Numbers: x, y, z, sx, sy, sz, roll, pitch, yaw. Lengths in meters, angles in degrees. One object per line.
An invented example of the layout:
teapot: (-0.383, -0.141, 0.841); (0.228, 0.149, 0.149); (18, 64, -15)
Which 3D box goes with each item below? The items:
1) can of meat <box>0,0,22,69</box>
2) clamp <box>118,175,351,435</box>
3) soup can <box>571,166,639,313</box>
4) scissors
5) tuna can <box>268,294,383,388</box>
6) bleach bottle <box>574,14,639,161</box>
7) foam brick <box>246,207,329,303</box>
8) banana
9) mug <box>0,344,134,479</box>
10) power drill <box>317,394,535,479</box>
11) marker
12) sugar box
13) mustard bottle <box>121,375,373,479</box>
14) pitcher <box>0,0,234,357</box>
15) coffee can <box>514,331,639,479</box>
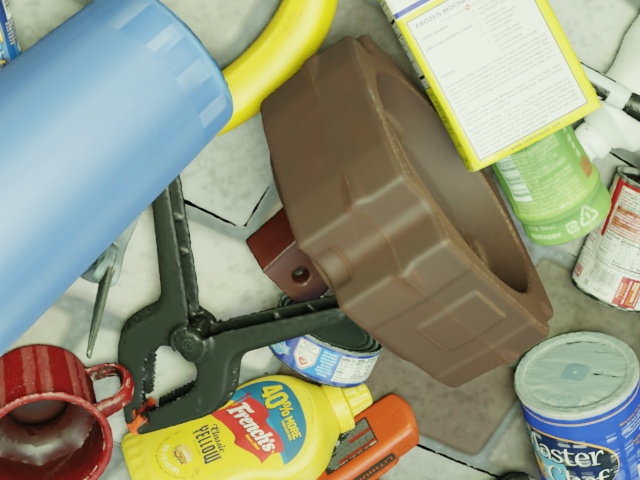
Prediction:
can of meat: (-0.235, -0.137, 0.635); (0.102, 0.057, 0.084); (-15, 120, -12)
clamp: (-0.094, 0.058, 0.767); (0.164, 0.036, 0.210); (41, 118, -3)
soup can: (0.253, 0.000, 0.865); (0.068, 0.068, 0.102); (10, 111, -23)
scissors: (-0.141, 0.026, 0.678); (0.016, 0.201, 0.096); (28, 127, -17)
tuna can: (0.003, 0.075, 0.803); (0.086, 0.086, 0.034); (15, 111, -25)
bleach bottle: (0.281, -0.161, 0.802); (0.251, 0.068, 0.102); (-46, 120, 8)
foam brick: (-0.005, 0.001, 0.784); (0.078, 0.051, 0.053); (-43, 121, 4)
banana: (-0.047, -0.125, 0.720); (0.069, 0.037, 0.198); (37, 98, -16)
mug: (-0.188, 0.122, 0.761); (0.117, 0.081, 0.093); (-27, 121, -5)
power drill: (0.085, 0.220, 0.918); (0.184, 0.057, 0.187); (-34, 121, 0)
marker: (0.195, -0.117, 0.780); (0.121, 0.020, 0.020); (30, 104, 5)
sugar box: (0.098, -0.141, 0.689); (0.093, 0.048, 0.176); (-28, 92, 2)
mustard bottle: (-0.049, 0.155, 0.817); (0.191, 0.096, 0.058); (-22, 137, -9)
pitcher: (-0.175, -0.038, 0.635); (0.242, 0.149, 0.145); (-44, 165, -14)
coffee can: (0.231, 0.164, 0.917); (0.102, 0.103, 0.140); (-24, 120, -7)
